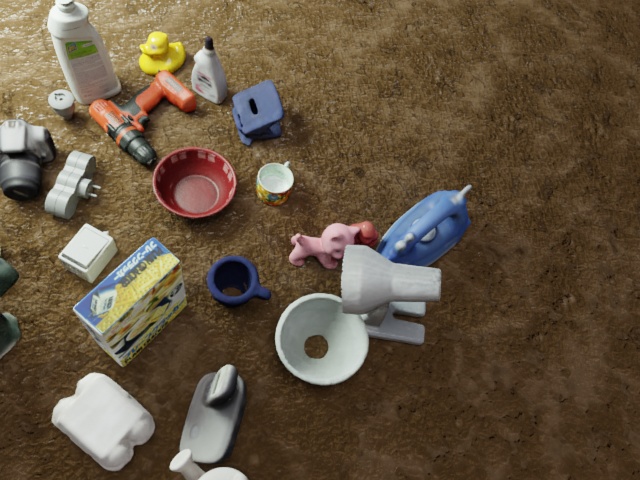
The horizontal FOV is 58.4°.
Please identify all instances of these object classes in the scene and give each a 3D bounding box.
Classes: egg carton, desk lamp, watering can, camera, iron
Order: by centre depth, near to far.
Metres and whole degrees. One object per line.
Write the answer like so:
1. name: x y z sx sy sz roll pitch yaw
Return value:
1. watering can: -0.152 0.388 0.849 0.173 0.194 0.101 23 63 1
2. egg carton: -0.348 0.292 0.927 0.150 0.069 0.107 36 64 7
3. desk lamp: 0.120 0.097 1.024 0.203 0.213 0.118 10 64 -6
4. camera: -0.579 -0.149 1.069 0.143 0.101 0.137 -6 67 -13
5. iron: 0.200 -0.014 1.131 0.259 0.141 0.118 -38 77 -23

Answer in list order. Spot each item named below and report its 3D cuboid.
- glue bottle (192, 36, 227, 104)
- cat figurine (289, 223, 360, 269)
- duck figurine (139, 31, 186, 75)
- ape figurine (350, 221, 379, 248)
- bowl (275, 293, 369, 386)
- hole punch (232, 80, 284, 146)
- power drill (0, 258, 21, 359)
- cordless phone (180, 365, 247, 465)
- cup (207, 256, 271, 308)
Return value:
1. glue bottle: -0.231 -0.360 1.192 0.078 0.173 0.037 28 64 3
2. cat figurine: 0.010 0.004 1.100 0.128 0.117 0.067 4 65 -9
3. duck figurine: -0.344 -0.415 1.245 0.105 0.086 0.077 -25 72 -20
4. ape figurine: 0.083 -0.005 1.132 0.078 0.092 0.076 -14 69 -16
5. bowl: 0.000 0.186 1.038 0.167 0.074 0.167 4 65 -9
6. hole punch: -0.133 -0.272 1.215 0.101 0.091 0.108 -14 69 -16
7. power drill: -0.551 0.139 0.881 0.075 0.208 0.230 31 64 5
8. cordless phone: -0.167 0.273 0.905 0.094 0.185 0.147 12 64 -4
9. cup: -0.146 0.091 1.043 0.117 0.095 0.092 22 63 0
